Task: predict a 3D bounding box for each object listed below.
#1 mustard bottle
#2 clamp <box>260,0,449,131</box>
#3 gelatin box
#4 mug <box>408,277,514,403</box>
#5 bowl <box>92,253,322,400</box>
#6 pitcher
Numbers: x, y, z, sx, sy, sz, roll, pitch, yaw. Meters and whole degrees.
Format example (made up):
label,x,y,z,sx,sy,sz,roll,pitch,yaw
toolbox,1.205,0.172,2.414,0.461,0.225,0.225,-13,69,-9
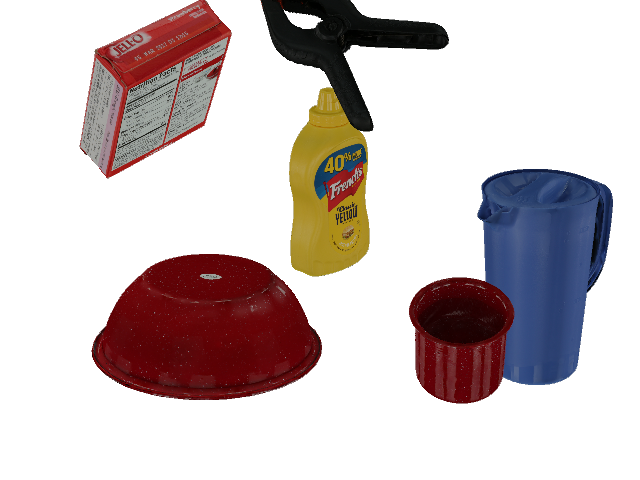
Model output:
label,x,y,z,sx,sy,sz,roll,pitch,yaw
mustard bottle,0.010,-0.064,1.111,0.096,0.192,0.058,-23,32,-39
clamp,0.023,-0.180,0.929,0.120,0.171,0.039,-39,-21,-19
gelatin box,-0.092,-0.083,0.586,0.073,0.030,0.089,-35,-15,-31
mug,0.128,0.086,0.982,0.093,0.081,0.117,-2,39,3
bowl,-0.078,0.050,0.744,0.162,0.055,0.162,2,19,-1
pitcher,0.266,0.042,1.270,0.149,0.243,0.144,4,24,14
